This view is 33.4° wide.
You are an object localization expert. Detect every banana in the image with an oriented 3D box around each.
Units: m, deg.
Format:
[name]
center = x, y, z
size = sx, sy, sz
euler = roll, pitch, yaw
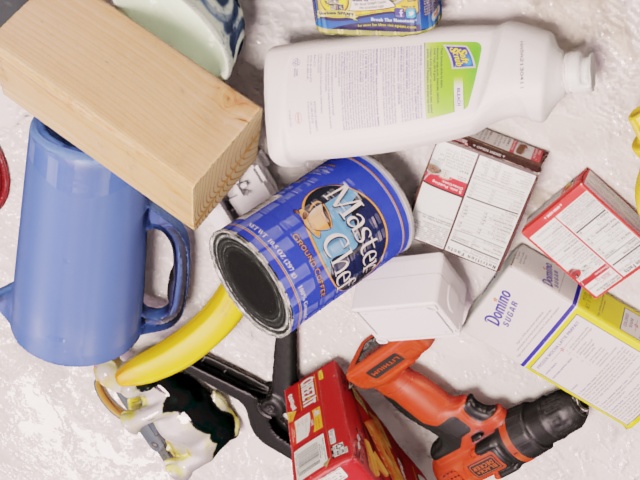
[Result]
[banana]
center = -0.120, 0.080, 1.049
size = 0.069, 0.037, 0.198
euler = 32, 107, -28

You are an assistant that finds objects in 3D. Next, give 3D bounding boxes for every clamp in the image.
[clamp]
center = -0.042, 0.158, 1.108
size = 0.165, 0.036, 0.210
euler = -28, 109, 34

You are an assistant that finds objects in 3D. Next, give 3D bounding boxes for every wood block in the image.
[wood block]
center = -0.157, -0.113, 0.874
size = 0.206, 0.090, 0.090
euler = 35, 158, 9

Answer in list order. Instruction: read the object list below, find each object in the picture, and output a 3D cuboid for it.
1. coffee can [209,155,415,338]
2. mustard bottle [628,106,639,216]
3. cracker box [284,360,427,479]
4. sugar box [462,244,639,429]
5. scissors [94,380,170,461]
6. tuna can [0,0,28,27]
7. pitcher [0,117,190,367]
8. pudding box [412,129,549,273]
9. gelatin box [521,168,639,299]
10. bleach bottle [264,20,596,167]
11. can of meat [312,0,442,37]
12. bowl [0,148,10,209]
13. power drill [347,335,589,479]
[coffee can]
center = -0.006, 0.001, 0.885
size = 0.103, 0.140, 0.103
euler = 40, 150, 29
[mustard bottle]
center = 0.296, -0.027, 0.806
size = 0.096, 0.058, 0.191
euler = -32, 107, 36
[cracker box]
center = 0.055, 0.244, 1.034
size = 0.072, 0.164, 0.213
euler = -33, 113, 10
[sugar box]
center = 0.223, 0.085, 0.930
size = 0.176, 0.048, 0.093
euler = 33, 131, 3
[scissors]
center = -0.180, 0.223, 1.232
size = 0.096, 0.016, 0.201
euler = -26, 112, 36
[tuna can]
center = -0.264, -0.207, 0.937
size = 0.086, 0.033, 0.086
euler = 12, 129, 16
[pitcher]
center = -0.213, -0.007, 1.011
size = 0.145, 0.149, 0.243
euler = 38, 133, 29
[pudding box]
center = 0.127, -0.037, 0.887
size = 0.090, 0.039, 0.114
euler = 22, 132, 7
[gelatin box]
center = 0.223, -0.004, 0.872
size = 0.089, 0.030, 0.073
euler = 41, 131, -4
[bleach bottle]
center = 0.083, -0.112, 0.822
size = 0.251, 0.068, 0.102
euler = -1, 95, 23
[can of meat]
center = 0.040, -0.200, 0.792
size = 0.102, 0.057, 0.084
euler = 7, 129, 20
[bowl]
center = -0.399, -0.073, 1.083
size = 0.162, 0.055, 0.162
euler = 12, 128, 15
[power drill]
center = 0.133, 0.147, 1.008
size = 0.187, 0.057, 0.185
euler = 44, 127, -10
